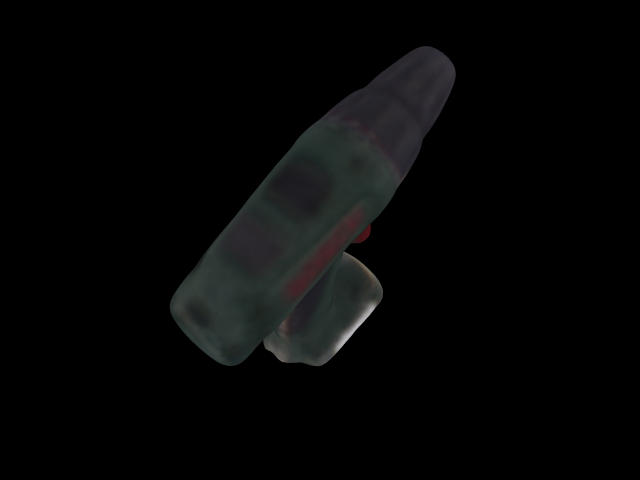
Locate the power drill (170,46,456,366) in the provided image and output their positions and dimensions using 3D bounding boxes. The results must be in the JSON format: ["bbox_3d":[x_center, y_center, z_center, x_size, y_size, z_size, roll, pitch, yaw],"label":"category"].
[{"bbox_3d":[0.004,0.001,0.400,0.075,0.208,0.230,36,66,19],"label":"power drill"}]
